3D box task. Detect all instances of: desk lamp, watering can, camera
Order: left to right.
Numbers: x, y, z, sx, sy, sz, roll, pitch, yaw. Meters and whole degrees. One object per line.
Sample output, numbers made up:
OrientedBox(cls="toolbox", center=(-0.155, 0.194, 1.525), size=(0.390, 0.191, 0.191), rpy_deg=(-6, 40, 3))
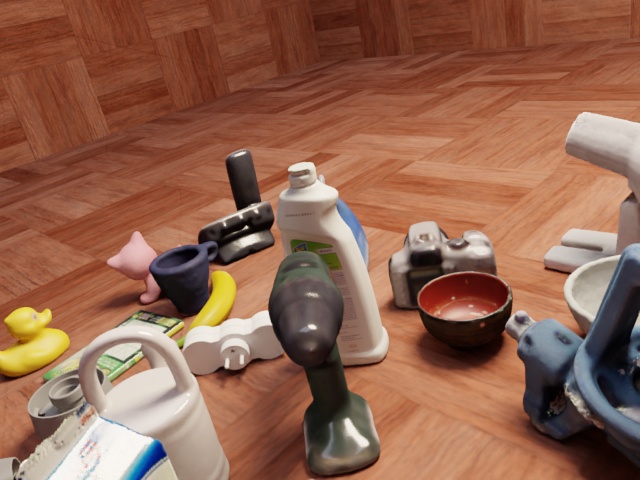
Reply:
OrientedBox(cls="watering can", center=(-0.162, 0.162, 0.545), size=(0.101, 0.194, 0.172), rpy_deg=(-23, 26, -21))
OrientedBox(cls="camera", center=(0.169, 0.017, 0.812), size=(0.143, 0.101, 0.137), rpy_deg=(-8, 25, 11))
OrientedBox(cls="desk lamp", center=(0.393, -0.055, 0.723), size=(0.202, 0.214, 0.118), rpy_deg=(12, 34, 43))

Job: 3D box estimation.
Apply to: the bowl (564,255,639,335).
OrientedBox(cls="bowl", center=(0.352, 0.083, 0.612), size=(0.167, 0.075, 0.167), rpy_deg=(-10, 24, 5))

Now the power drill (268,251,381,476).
OrientedBox(cls="power drill", center=(0.001, 0.115, 0.550), size=(0.075, 0.209, 0.229), rpy_deg=(-13, 24, -1))

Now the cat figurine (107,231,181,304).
OrientedBox(cls="cat figurine", center=(-0.280, 0.042, 0.958), size=(0.127, 0.118, 0.067), rpy_deg=(-10, 24, 7))

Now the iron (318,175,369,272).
OrientedBox(cls="iron", center=(0.008, 0.003, 0.872), size=(0.118, 0.142, 0.258), rpy_deg=(-9, 24, 8))

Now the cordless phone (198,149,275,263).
OrientedBox(cls="cordless phone", center=(-0.165, -0.065, 1.051), size=(0.148, 0.185, 0.093), rpy_deg=(-26, 28, -28))

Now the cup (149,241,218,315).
OrientedBox(cls="cup", center=(-0.201, 0.061, 0.904), size=(0.091, 0.095, 0.118), rpy_deg=(11, 33, 42))

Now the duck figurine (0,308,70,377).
OrientedBox(cls="duck figurine", center=(-0.437, 0.144, 0.850), size=(0.105, 0.086, 0.077), rpy_deg=(-31, 30, -36))

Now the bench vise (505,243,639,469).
OrientedBox(cls="bench vise", center=(0.233, 0.094, 0.469), size=(0.206, 0.220, 0.122), rpy_deg=(10, 33, 40))
